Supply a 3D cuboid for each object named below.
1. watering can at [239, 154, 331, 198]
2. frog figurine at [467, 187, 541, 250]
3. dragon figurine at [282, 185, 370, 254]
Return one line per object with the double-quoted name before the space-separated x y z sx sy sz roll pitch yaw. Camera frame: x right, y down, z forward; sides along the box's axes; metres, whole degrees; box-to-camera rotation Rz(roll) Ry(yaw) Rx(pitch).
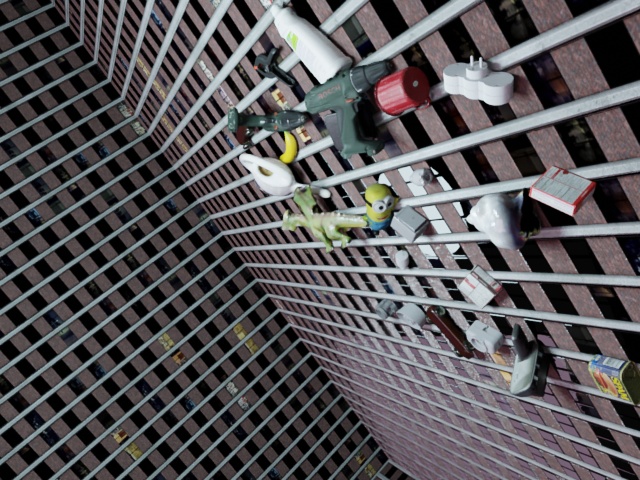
"watering can" -0.127 -0.208 1.830 0.348 0.105 0.222 26 171 2
"frog figurine" 0.375 -0.041 1.110 0.159 0.125 0.135 -2 144 50
"dragon figurine" 0.005 -0.087 1.725 0.241 0.125 0.405 44 143 -15
